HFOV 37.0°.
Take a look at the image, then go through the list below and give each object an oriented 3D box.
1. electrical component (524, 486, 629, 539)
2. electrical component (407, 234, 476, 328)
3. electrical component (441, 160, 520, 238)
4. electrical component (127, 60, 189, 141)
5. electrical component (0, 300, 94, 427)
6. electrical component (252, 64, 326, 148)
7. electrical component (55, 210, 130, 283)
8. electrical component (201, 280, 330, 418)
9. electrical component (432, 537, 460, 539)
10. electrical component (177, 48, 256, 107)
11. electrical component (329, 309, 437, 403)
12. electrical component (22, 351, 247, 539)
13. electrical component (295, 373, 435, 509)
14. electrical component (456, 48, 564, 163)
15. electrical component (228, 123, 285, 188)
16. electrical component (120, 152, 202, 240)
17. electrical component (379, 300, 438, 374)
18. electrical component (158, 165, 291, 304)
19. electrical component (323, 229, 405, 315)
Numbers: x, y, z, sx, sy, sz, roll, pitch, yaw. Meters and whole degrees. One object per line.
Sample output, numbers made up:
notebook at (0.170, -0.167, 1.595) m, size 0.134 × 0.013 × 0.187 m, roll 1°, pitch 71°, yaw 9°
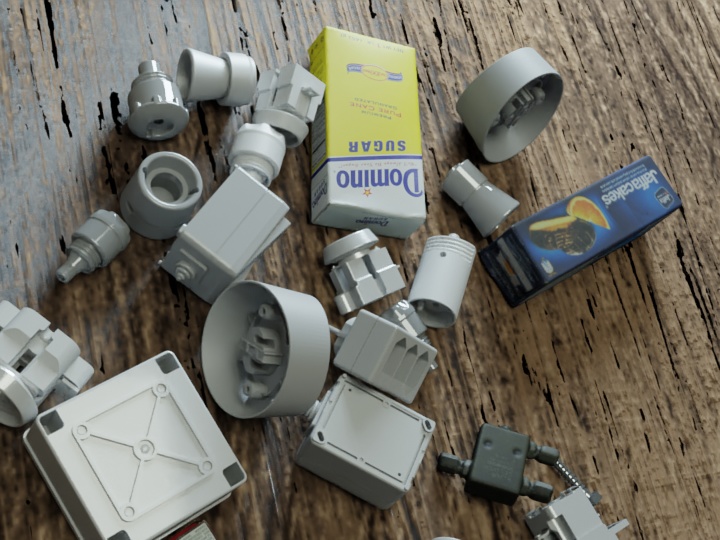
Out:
electrical component at (0.168, 0.211, 0.857) m, size 0.081 × 0.042 × 0.063 m, roll -21°, pitch 75°, yaw -33°
electrical component at (0.070, 0.004, 0.906) m, size 0.043 × 0.043 × 0.081 m, roll 28°, pitch 57°, yaw -12°
electrical component at (0.104, -0.066, 0.960) m, size 0.065 × 0.044 × 0.044 m, roll 46°, pitch 55°, yaw 5°
electrical component at (-0.164, -0.138, 0.858) m, size 0.048 × 0.048 × 0.062 m, roll 0°, pitch 60°, yaw -27°
electrical component at (-0.228, 0.067, 0.718) m, size 0.078 × 0.058 × 0.057 m, roll 39°, pitch 53°, yaw -5°
electrical component at (-0.063, -0.136, 0.900) m, size 0.048 × 0.066 × 0.055 m, roll 31°, pitch 65°, yaw -42°
electrical component at (-0.198, -0.015, 0.786) m, size 0.035 × 0.035 × 0.061 m, roll 41°, pitch 58°, yaw -4°
electrical component at (-0.067, 0.059, 0.780) m, size 0.064 × 0.099 × 0.099 m, roll 9°, pitch 63°, yaw -31°
electrical component at (0.063, 0.232, 0.795) m, size 0.044 × 0.044 × 0.065 m, roll 26°, pitch 53°, yaw -13°
electrical component at (-0.119, -0.158, 0.889) m, size 0.055 × 0.045 × 0.045 m, roll 0°, pitch 67°, yaw -27°
electrical component at (0.006, 0.060, 0.827) m, size 0.066 × 0.077 × 0.047 m, roll 34°, pitch 82°, yaw -52°
electrical component at (-0.152, 0.128, 0.727) m, size 0.109 × 0.056 × 0.108 m, roll -27°, pitch 81°, yaw -34°
electrical component at (-0.004, 0.127, 0.803) m, size 0.096 × 0.061 × 0.061 m, roll 29°, pitch 56°, yaw -2°
electrical component at (0.139, -0.153, 0.987) m, size 0.099 × 0.099 × 0.064 m, roll -26°, pitch 74°, yaw -34°
electrical component at (-0.086, -0.084, 0.871) m, size 0.043 × 0.043 × 0.062 m, roll 22°, pitch 60°, yaw -16°
electrical component at (-0.151, -0.058, 0.823) m, size 0.055 × 0.047 × 0.055 m, roll 11°, pitch 62°, yaw -22°
electrical component at (0.041, 0.056, 0.872) m, size 0.035 × 0.035 × 0.061 m, roll -35°, pitch 87°, yaw -34°
electrical component at (-0.104, -0.019, 0.819) m, size 0.061 × 0.062 × 0.096 m, roll 39°, pitch 56°, yaw -5°
electrical component at (0.000, 0.000, 0.872) m, size 0.066 × 0.048 × 0.055 m, roll -22°, pitch 85°, yaw -33°
